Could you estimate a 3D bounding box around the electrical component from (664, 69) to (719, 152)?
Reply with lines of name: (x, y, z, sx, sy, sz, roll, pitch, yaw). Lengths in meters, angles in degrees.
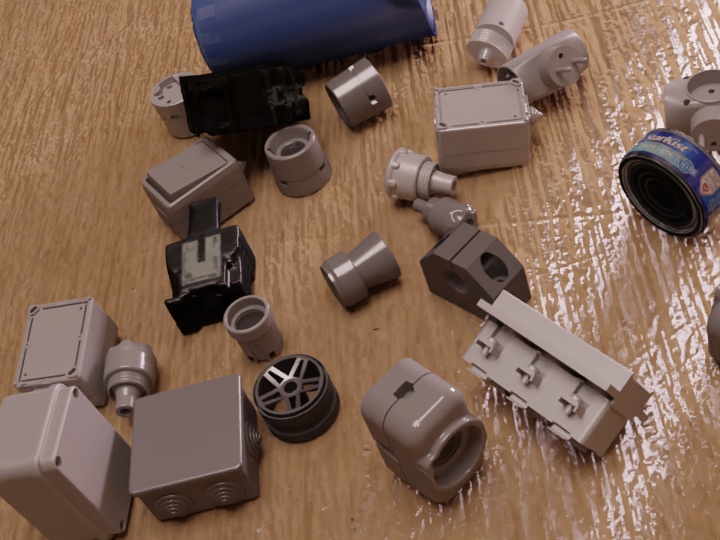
electrical component: (0.298, -0.127, 0.908, 0.077, 0.044, 0.079, -3, 49, 19)

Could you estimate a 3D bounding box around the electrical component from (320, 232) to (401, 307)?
electrical component: (0.000, 0.000, 0.904, 0.055, 0.045, 0.045, -31, 46, -8)

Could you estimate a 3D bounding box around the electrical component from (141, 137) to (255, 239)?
electrical component: (-0.151, -0.083, 1.027, 0.096, 0.061, 0.062, -37, 47, -14)

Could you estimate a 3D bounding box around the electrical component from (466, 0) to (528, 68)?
electrical component: (0.135, -0.233, 1.069, 0.043, 0.043, 0.081, 7, 52, 26)

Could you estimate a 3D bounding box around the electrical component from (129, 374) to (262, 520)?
electrical component: (-0.125, 0.137, 0.823, 0.100, 0.048, 0.099, -15, 46, 8)

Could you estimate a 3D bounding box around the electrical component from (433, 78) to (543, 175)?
electrical component: (0.117, -0.128, 0.971, 0.096, 0.061, 0.061, -5, 47, 6)

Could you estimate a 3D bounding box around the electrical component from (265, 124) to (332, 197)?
electrical component: (-0.060, -0.105, 1.023, 0.055, 0.047, 0.055, -11, 46, 12)

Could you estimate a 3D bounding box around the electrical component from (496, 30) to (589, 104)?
electrical component: (0.178, -0.186, 0.988, 0.077, 0.043, 0.079, -32, 17, -16)

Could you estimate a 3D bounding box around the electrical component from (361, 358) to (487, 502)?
electrical component: (0.047, 0.114, 0.745, 0.054, 0.095, 0.059, -43, 48, -19)

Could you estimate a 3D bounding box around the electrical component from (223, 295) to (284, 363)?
electrical component: (-0.087, 0.050, 0.890, 0.040, 0.046, 0.040, -11, 46, 12)

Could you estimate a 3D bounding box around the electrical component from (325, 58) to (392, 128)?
electrical component: (-0.002, -0.173, 1.060, 0.047, 0.055, 0.055, -32, 46, -4)

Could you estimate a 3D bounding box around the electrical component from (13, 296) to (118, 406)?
electrical component: (-0.249, 0.080, 0.920, 0.062, 0.061, 0.096, -9, 54, 13)

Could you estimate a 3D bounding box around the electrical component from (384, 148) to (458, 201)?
electrical component: (0.056, -0.081, 0.959, 0.062, 0.048, 0.048, 15, 55, 23)

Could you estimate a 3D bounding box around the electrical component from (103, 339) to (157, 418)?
electrical component: (-0.192, 0.093, 0.894, 0.043, 0.043, 0.062, -13, 47, 9)

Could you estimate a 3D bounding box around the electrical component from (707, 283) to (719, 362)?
electrical component: (0.290, 0.027, 0.761, 0.059, 0.053, 0.095, 27, 62, 37)

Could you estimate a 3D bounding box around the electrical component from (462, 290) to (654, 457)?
electrical component: (0.137, 0.075, 0.768, 0.121, 0.079, 0.063, 35, 90, 40)

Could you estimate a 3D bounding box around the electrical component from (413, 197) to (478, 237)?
electrical component: (0.071, -0.047, 0.928, 0.061, 0.035, 0.035, 27, 63, 41)

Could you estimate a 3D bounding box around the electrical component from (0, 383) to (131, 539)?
electrical component: (-0.220, 0.147, 0.806, 0.057, 0.113, 0.078, -12, 46, 15)

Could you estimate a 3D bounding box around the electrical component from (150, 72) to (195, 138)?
electrical component: (-0.187, -0.173, 1.134, 0.055, 0.047, 0.055, -11, 46, 11)
